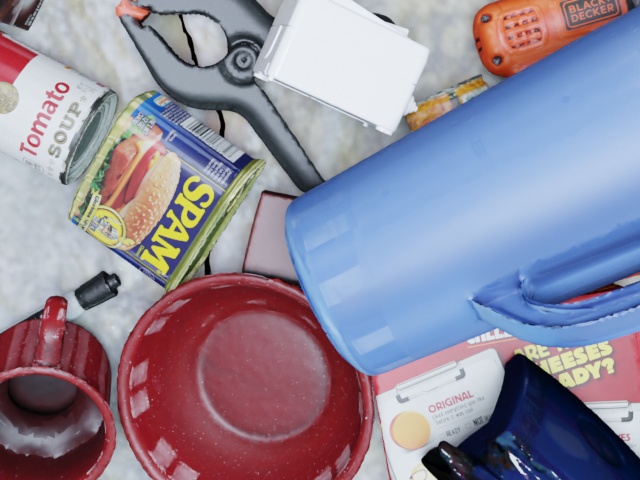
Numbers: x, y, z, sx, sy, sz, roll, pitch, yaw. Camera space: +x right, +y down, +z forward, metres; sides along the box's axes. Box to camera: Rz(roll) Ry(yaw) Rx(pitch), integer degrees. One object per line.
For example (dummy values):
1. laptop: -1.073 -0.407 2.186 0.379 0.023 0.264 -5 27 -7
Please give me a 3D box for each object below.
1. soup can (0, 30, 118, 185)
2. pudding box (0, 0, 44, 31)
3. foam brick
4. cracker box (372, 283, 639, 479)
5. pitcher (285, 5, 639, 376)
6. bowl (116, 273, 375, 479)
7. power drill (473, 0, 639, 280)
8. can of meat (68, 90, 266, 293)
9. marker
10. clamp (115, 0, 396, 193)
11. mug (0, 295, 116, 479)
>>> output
1. soup can: -0.185 -0.085 0.656 0.102 0.068 0.068 28 96 -2
2. pudding box: -0.178 -0.185 0.635 0.039 0.090 0.113 31 97 1
3. foam brick: -0.004 0.001 0.666 0.078 0.053 0.051 11 96 -1
4. cracker box: 0.124 0.144 0.666 0.164 0.072 0.214 -11 94 1
5. pitcher: 0.110 -0.016 0.558 0.243 0.149 0.145 -26 89 10
6. bowl: -0.042 0.093 0.666 0.162 0.055 0.162 2 102 12
7. power drill: 0.202 -0.079 0.648 0.184 0.057 0.187 -16 90 3
8. can of meat: -0.096 -0.029 0.654 0.084 0.057 0.102 35 116 1
9. marker: -0.183 0.055 0.693 0.121 0.020 0.020 -30 94 4
10. clamp: -0.038 -0.117 0.658 0.171 0.039 0.120 31 88 -13
11. mug: -0.169 0.089 0.652 0.093 0.081 0.117 6 111 -11
